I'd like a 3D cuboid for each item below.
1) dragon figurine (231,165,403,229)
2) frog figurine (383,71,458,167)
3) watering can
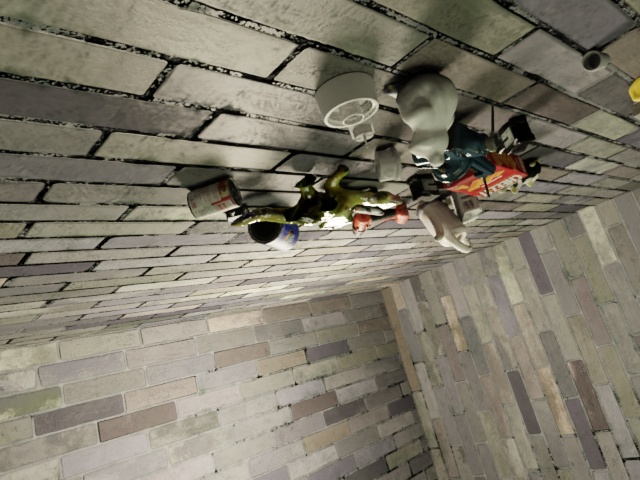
[{"bbox_3d":[0.004,-0.066,1.313,0.408,0.124,0.239,-15,155,17],"label":"dragon figurine"},{"bbox_3d":[0.200,-0.217,0.930,0.121,0.161,0.137,-27,162,30],"label":"frog figurine"},{"bbox_3d":[0.407,-0.052,1.729,0.103,0.228,0.346,-47,151,19],"label":"watering can"}]
